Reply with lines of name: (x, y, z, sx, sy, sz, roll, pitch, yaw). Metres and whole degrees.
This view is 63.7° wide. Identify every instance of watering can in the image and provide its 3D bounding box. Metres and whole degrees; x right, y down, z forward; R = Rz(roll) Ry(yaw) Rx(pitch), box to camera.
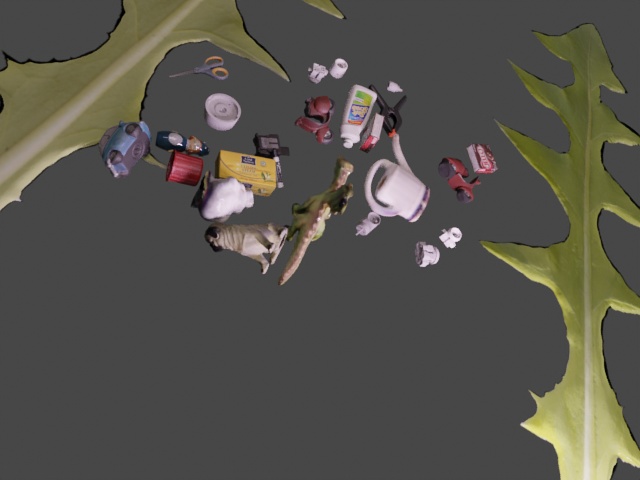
watering can: (0.272, -0.199, 1.717, 0.224, 0.102, 0.355, 34, 55, -7)

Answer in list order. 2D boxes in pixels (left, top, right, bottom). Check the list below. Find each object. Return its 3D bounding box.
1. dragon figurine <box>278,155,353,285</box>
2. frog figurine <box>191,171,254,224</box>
dragon figurine: (0.004, -0.073, 1.446, 0.121, 0.238, 0.420, 30, 53, -16)
frog figurine: (-0.255, -0.107, 1.413, 0.158, 0.123, 0.137, 18, 91, -27)
